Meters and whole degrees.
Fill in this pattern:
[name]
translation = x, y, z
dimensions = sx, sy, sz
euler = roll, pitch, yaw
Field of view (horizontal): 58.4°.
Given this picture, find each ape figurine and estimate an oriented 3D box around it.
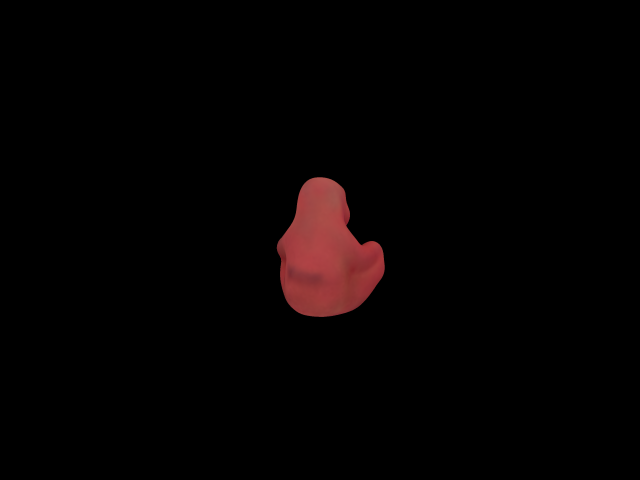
[ape figurine]
translation = 0.004, 0.001, 0.400
dimensions = 0.077, 0.092, 0.076
euler = 11, 21, 30
